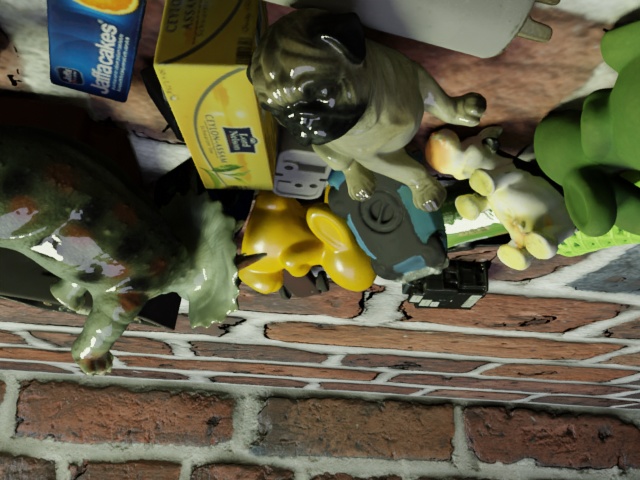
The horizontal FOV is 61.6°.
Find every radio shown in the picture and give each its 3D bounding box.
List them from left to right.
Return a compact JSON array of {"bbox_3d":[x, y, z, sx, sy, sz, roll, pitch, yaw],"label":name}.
[{"bbox_3d":[-0.300,0.060,0.693,0.230,0.073,0.131,9,163,11],"label":"radio"}]

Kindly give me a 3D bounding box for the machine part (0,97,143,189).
[{"bbox_3d":[-0.311,-0.070,0.600,0.201,0.087,0.201,4,158,-7],"label":"machine part"}]

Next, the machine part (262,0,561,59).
[{"bbox_3d":[0.044,-0.171,0.333,0.243,0.079,0.079,10,156,-14],"label":"machine part"}]

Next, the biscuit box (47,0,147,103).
[{"bbox_3d":[-0.146,-0.176,0.360,0.063,0.059,0.202,12,156,-21],"label":"biscuit box"}]

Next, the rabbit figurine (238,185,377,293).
[{"bbox_3d":[-0.001,-0.002,0.681,0.173,0.122,0.162,26,129,7],"label":"rabbit figurine"}]

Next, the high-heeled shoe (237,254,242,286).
[{"bbox_3d":[-0.228,0.037,0.781,0.249,0.086,0.145,-4,127,-24],"label":"high-heeled shoe"}]

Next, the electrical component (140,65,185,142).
[{"bbox_3d":[-0.136,-0.126,0.482,0.021,0.063,0.094,-33,173,-13],"label":"electrical component"}]

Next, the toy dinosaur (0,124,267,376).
[{"bbox_3d":[-0.209,-0.019,0.448,0.192,0.131,0.404,-41,131,8],"label":"toy dinosaur"}]

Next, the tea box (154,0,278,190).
[{"bbox_3d":[-0.074,-0.121,0.438,0.068,0.098,0.169,2,155,1],"label":"tea box"}]

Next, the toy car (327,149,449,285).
[{"bbox_3d":[0.089,-0.038,0.599,0.109,0.161,0.103,-26,-171,37],"label":"toy car"}]

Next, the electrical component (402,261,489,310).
[{"bbox_3d":[0.212,0.079,0.934,0.134,0.058,0.114,4,155,-2],"label":"electrical component"}]

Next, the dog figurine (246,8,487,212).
[{"bbox_3d":[0.007,-0.110,0.402,0.190,0.121,0.173,19,176,-43],"label":"dog figurine"}]

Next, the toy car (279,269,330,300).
[{"bbox_3d":[-0.050,0.046,0.889,0.089,0.053,0.202,-16,149,15],"label":"toy car"}]

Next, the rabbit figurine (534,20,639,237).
[{"bbox_3d":[0.261,-0.081,0.461,0.121,0.159,0.170,0,174,-19],"label":"rabbit figurine"}]

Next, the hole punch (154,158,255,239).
[{"bbox_3d":[-0.143,-0.025,0.663,0.142,0.116,0.092,-18,157,41],"label":"hole punch"}]

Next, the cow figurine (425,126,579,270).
[{"bbox_3d":[0.188,-0.059,0.546,0.098,0.167,0.068,-33,167,-25],"label":"cow figurine"}]
